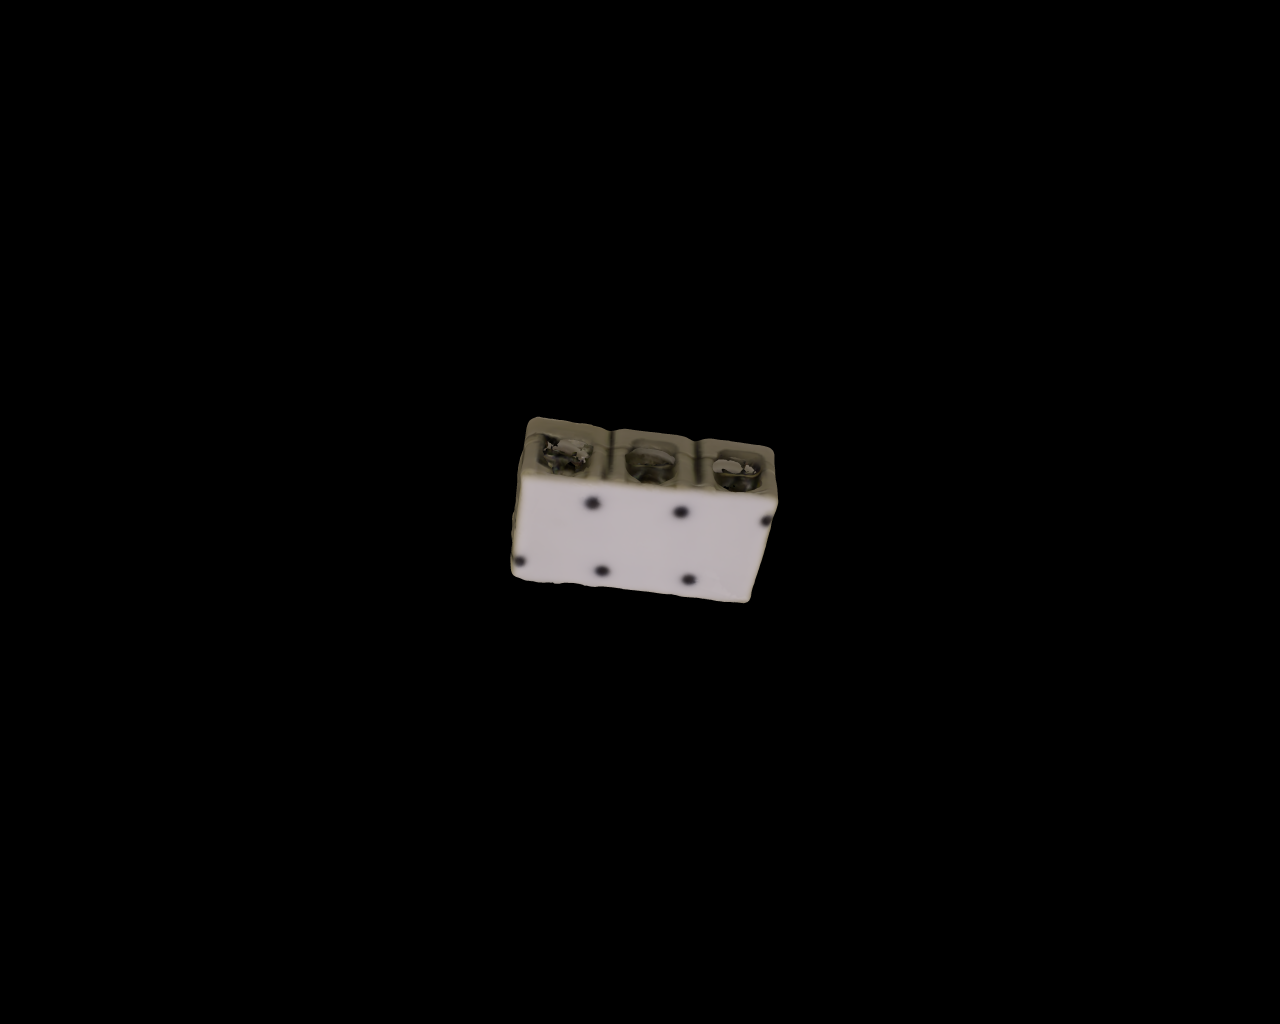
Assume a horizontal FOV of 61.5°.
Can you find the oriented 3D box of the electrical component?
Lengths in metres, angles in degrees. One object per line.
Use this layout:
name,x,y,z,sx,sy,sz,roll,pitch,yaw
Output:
electrical component,0.001,-0.003,0.650,0.150,0.089,0.062,7,40,-6
